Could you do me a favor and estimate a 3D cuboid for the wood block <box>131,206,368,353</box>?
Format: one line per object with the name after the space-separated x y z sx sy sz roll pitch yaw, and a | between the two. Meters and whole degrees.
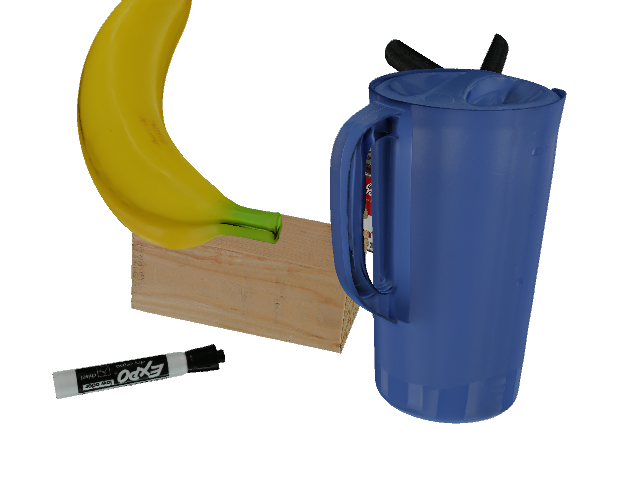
-0.067 0.029 1.018 0.206 0.090 0.090 11 29 10 | wood block

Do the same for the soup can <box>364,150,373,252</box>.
0.070 -0.045 1.159 0.068 0.102 0.068 -3 35 2 | soup can

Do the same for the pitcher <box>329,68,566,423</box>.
0.088 0.005 0.759 0.149 0.243 0.145 5 20 9 | pitcher

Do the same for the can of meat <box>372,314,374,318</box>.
0.105 0.077 0.983 0.102 0.057 0.084 -3 31 -13 | can of meat

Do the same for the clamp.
0.124 -0.134 0.967 0.120 0.039 0.171 -4 44 -2 | clamp

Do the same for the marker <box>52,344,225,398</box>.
-0.127 0.092 0.757 0.121 0.020 0.020 -9 2 -14 | marker

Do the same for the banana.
-0.074 -0.058 0.474 0.069 0.037 0.198 -6 46 -17 | banana
